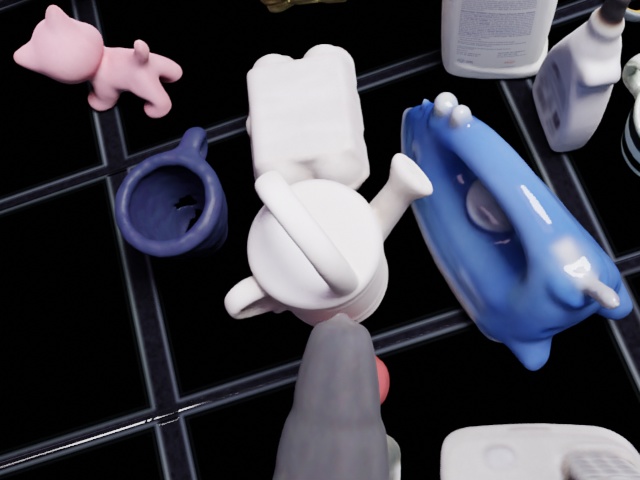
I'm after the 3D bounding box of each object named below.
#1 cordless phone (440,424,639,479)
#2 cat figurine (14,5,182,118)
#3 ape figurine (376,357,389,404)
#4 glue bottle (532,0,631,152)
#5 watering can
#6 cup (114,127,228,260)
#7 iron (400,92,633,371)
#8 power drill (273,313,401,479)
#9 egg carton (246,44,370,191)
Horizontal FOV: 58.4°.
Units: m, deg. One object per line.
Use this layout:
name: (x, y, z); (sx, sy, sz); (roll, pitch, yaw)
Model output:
cordless phone: (0.155, 0.170, 0.366); (0.147, 0.185, 0.094); (-5, 74, 7)
cat figurine: (-0.215, -0.176, 0.551); (0.127, 0.118, 0.067); (5, 75, 10)
ape figurine: (0.016, 0.108, 0.452); (0.076, 0.092, 0.078); (25, 80, 14)
glue bottle: (0.209, -0.137, 0.450); (0.037, 0.173, 0.078); (-11, 73, 5)
watering can: (0.003, 0.000, 0.431); (0.100, 0.194, 0.173); (32, 81, 16)
cup: (-0.115, -0.032, 0.509); (0.091, 0.095, 0.118); (13, 77, 12)
iron: (0.135, -0.034, 0.449); (0.118, 0.141, 0.258); (-32, 73, -1)
power drill: (0.013, 0.175, 0.373); (0.075, 0.208, 0.230); (2, 75, 9)
egg carton: (-0.014, -0.106, 0.528); (0.107, 0.069, 0.150); (-9, 73, 6)
